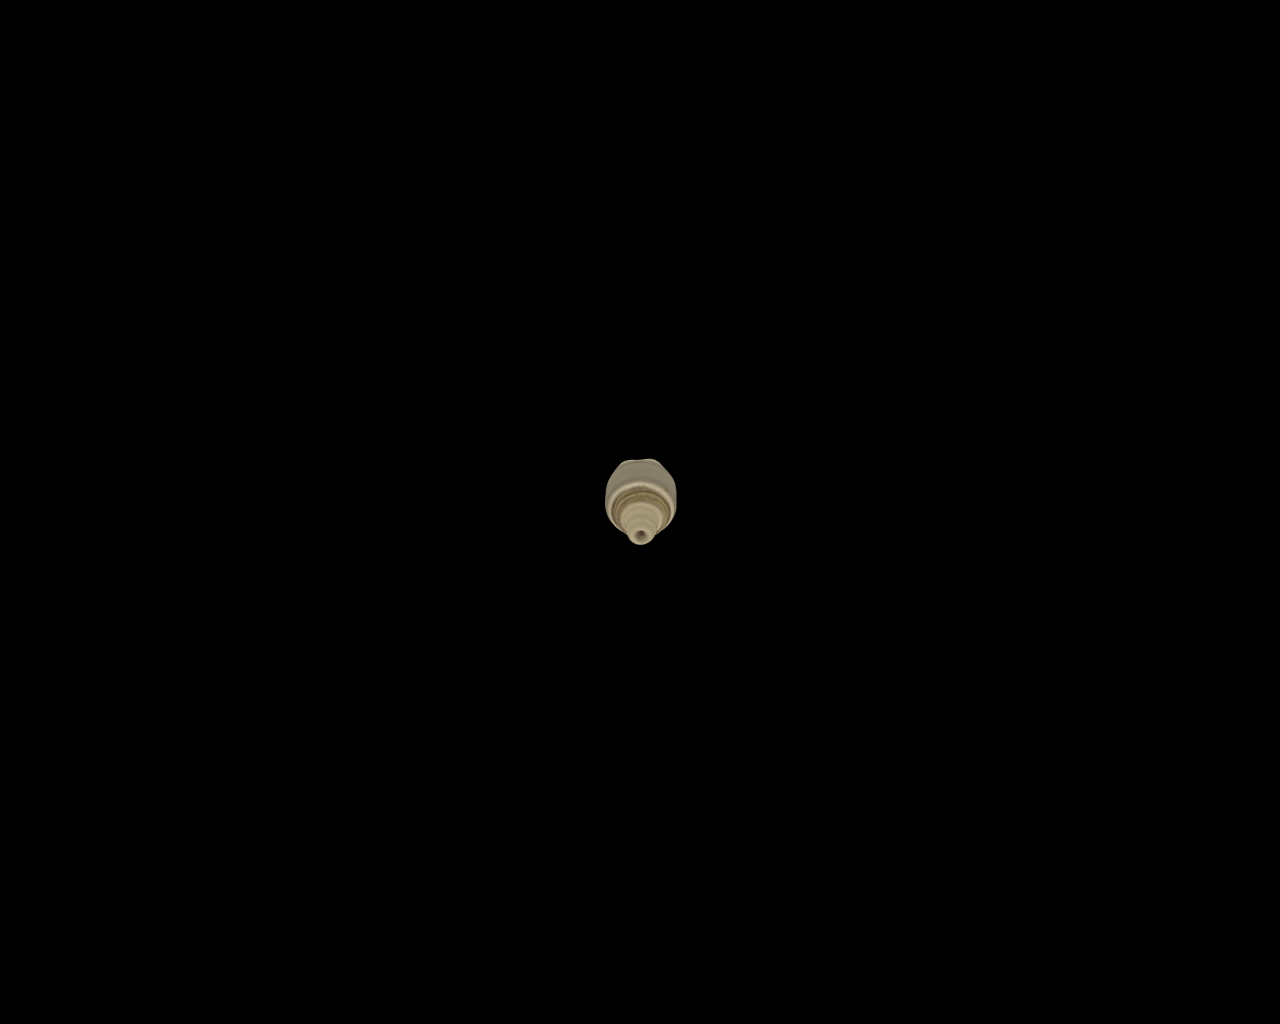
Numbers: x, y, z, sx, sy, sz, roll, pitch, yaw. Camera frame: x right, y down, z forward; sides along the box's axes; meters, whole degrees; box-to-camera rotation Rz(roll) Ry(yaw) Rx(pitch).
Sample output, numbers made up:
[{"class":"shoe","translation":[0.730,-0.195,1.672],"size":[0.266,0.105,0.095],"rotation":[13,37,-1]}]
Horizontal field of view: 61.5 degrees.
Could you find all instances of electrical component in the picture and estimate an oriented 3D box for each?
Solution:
[{"class":"electrical component","translation":[0.001,-0.003,0.650],"size":[0.043,0.043,0.062],"rotation":[0,34,0]}]
